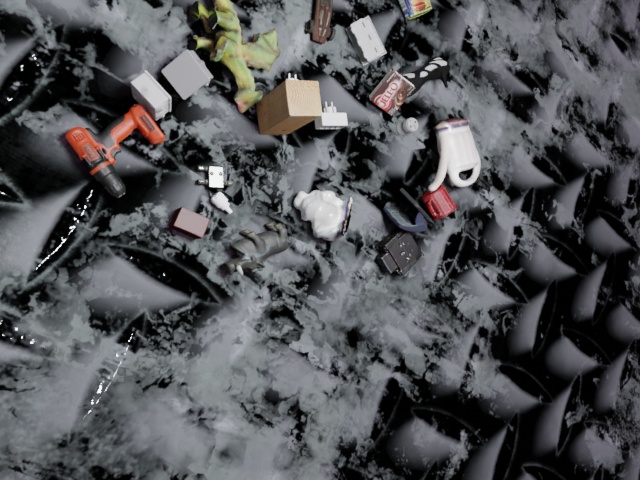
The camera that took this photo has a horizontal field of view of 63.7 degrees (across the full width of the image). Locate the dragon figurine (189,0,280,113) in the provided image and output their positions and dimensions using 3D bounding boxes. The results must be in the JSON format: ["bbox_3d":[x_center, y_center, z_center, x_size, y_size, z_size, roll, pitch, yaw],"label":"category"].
[{"bbox_3d":[-0.212,-0.546,1.368,0.242,0.122,0.412,6,84,-44],"label":"dragon figurine"}]

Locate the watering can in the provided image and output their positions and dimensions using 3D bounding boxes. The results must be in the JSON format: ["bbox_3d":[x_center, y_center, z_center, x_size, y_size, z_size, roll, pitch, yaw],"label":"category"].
[{"bbox_3d":[0.416,-0.270,1.620,0.351,0.103,0.224,-19,94,-48],"label":"watering can"}]

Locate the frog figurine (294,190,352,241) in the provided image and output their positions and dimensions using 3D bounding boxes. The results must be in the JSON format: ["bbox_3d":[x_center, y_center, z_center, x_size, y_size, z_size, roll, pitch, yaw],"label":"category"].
[{"bbox_3d":[0.004,-0.072,1.428,0.159,0.122,0.138,12,89,10],"label":"frog figurine"}]
